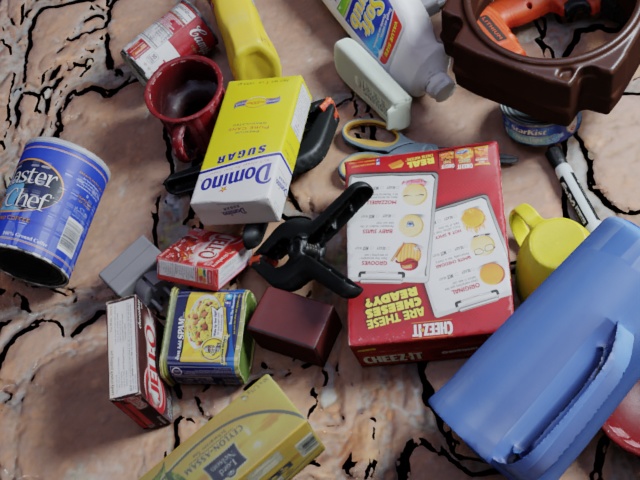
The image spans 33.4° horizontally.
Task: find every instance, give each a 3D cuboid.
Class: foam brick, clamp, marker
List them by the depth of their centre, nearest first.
[{"bbox_3d":[-0.025,0.089,1.093,0.078,0.053,0.051,16,67,20],"label":"foam brick"},{"bbox_3d":[-0.007,0.001,1.095,0.172,0.039,0.120,-2,65,48],"label":"clamp"},{"bbox_3d":[0.266,-0.051,1.114,0.020,0.020,0.121,-21,59,2],"label":"marker"},{"bbox_3d":[-0.066,-0.090,1.202,0.165,0.036,0.209,26,63,36],"label":"clamp"}]

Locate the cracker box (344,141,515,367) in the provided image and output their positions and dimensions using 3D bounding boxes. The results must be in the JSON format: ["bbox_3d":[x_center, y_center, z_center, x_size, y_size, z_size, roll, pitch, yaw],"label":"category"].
[{"bbox_3d":[0.111,0.014,1.089,0.164,0.072,0.213,-7,62,12],"label":"cracker box"}]

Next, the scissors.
[{"bbox_3d":[0.106,-0.083,1.173,0.202,0.016,0.096,21,67,24],"label":"scissors"}]

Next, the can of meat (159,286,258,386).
[{"bbox_3d":[-0.114,0.100,1.107,0.084,0.057,0.102,-1,62,12],"label":"can of meat"}]

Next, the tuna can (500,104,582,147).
[{"bbox_3d":[0.239,-0.140,1.150,0.086,0.033,0.086,-9,46,10],"label":"tuna can"}]

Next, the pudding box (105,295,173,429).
[{"bbox_3d":[-0.184,0.126,1.091,0.039,0.090,0.113,-15,59,7],"label":"pudding box"}]

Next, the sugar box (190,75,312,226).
[{"bbox_3d":[-0.073,-0.099,1.154,0.093,0.048,0.176,-3,51,21],"label":"sugar box"}]

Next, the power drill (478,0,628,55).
[{"bbox_3d":[0.269,-0.251,1.202,0.187,0.057,0.184,-31,58,-6],"label":"power drill"}]

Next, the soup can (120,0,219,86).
[{"bbox_3d":[-0.183,-0.235,1.299,0.102,0.068,0.069,-41,61,-9],"label":"soup can"}]

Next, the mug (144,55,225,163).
[{"bbox_3d":[-0.147,-0.143,1.231,0.093,0.081,0.117,0,62,14],"label":"mug"}]

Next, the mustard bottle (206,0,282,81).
[{"bbox_3d":[-0.100,-0.270,1.280,0.058,0.096,0.192,-22,59,2],"label":"mustard bottle"}]

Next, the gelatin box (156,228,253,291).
[{"bbox_3d":[-0.121,0.019,1.141,0.073,0.030,0.089,11,26,21],"label":"gelatin box"}]

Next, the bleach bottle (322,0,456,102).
[{"bbox_3d":[0.081,-0.259,1.233,0.103,0.067,0.251,-52,56,29],"label":"bleach bottle"}]

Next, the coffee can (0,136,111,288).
[{"bbox_3d":[-0.307,-0.030,1.199,0.103,0.102,0.140,8,65,18],"label":"coffee can"}]

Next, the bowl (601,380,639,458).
[{"bbox_3d":[0.325,0.127,0.963,0.162,0.055,0.162,-22,53,32],"label":"bowl"}]

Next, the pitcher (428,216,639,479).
[{"bbox_3d":[0.222,0.103,0.935,0.243,0.144,0.149,-50,51,4],"label":"pitcher"}]
